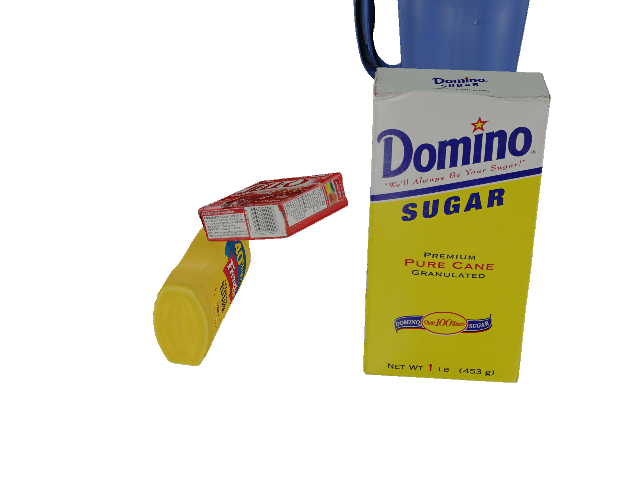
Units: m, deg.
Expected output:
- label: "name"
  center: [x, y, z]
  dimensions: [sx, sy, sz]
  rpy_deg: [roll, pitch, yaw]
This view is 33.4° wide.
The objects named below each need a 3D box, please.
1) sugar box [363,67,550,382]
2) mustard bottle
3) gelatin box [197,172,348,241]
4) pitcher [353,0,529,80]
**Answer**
- label: "sugar box"
  center: [0.072, -0.006, 0.598]
  dimensions: [0.093, 0.176, 0.048]
  rpy_deg: [2, 29, 4]
- label: "mustard bottle"
  center: [-0.114, 0.038, 1.102]
  dimensions: [0.058, 0.096, 0.191]
  rpy_deg: [5, 31, 11]
- label: "gelatin box"
  center: [-0.036, -0.026, 0.804]
  dimensions: [0.089, 0.030, 0.073]
  rpy_deg: [-2, 18, 43]
- label: "pitcher"
  center: [0.129, -0.191, 1.077]
  dimensions: [0.149, 0.243, 0.144]
  rpy_deg: [34, 58, 28]
